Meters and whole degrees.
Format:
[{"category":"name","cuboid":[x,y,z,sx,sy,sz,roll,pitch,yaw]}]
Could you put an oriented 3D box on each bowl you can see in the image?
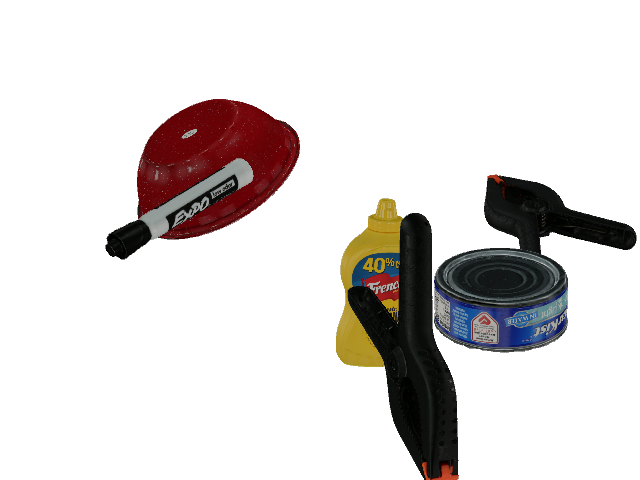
[{"category":"bowl","cuboid":[-0.102,-0.075,0.934,0.162,0.055,0.162,-19,36,15]}]

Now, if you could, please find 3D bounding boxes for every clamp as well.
[{"category":"clamp","cuboid":[0.077,0.092,0.878,0.036,0.210,0.165,-6,-30,-19]},{"category":"clamp","cuboid":[0.226,-0.021,1.057,0.120,0.039,0.171,-8,34,-15]}]

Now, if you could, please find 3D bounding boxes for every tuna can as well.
[{"category":"tuna can","cuboid":[0.116,0.036,0.685,0.086,0.034,0.086,-3,24,1]}]

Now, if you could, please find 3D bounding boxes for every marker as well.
[{"category":"marker","cuboid":[-0.092,-0.021,0.698,0.020,0.020,0.120,0,27,47]}]

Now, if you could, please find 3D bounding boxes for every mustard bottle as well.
[{"category":"mustard bottle","cuboid":[0.070,0.047,1.221,0.096,0.192,0.058,0,14,-11]}]
